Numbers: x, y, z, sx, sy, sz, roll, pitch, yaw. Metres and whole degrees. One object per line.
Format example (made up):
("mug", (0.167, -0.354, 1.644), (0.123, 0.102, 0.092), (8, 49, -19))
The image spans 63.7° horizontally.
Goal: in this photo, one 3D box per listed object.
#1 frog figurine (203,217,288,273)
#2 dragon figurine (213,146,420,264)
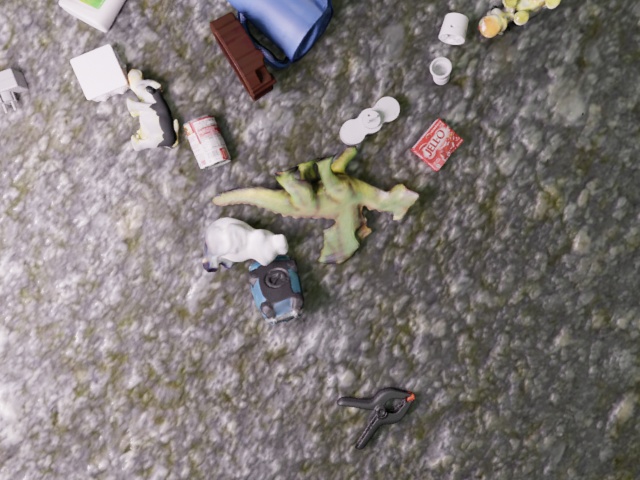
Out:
("frog figurine", (-0.151, 0.000, 1.056), (0.158, 0.136, 0.125), (-20, 66, 17))
("dragon figurine", (0.003, -0.055, 1.090), (0.409, 0.124, 0.240), (-19, 103, 8))
